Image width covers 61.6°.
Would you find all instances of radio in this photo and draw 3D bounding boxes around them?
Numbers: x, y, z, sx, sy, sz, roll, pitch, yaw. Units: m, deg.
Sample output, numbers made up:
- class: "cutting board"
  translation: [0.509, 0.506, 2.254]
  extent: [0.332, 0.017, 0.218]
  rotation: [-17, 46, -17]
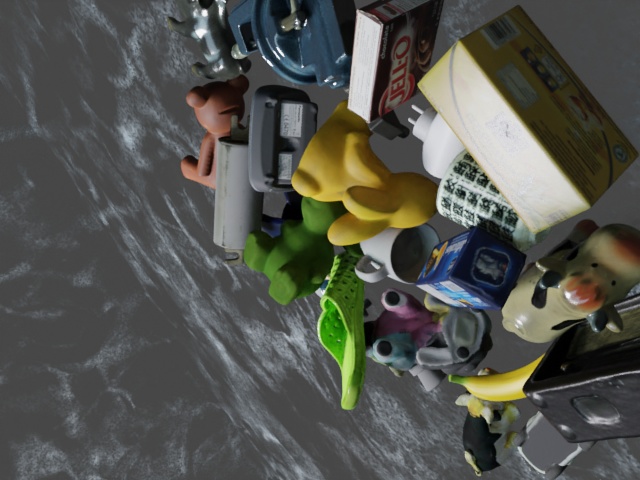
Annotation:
- class: "radio"
  translation: [0.298, 0.108, 0.488]
  extent: [0.073, 0.131, 0.229]
  rotation: [48, 152, 7]

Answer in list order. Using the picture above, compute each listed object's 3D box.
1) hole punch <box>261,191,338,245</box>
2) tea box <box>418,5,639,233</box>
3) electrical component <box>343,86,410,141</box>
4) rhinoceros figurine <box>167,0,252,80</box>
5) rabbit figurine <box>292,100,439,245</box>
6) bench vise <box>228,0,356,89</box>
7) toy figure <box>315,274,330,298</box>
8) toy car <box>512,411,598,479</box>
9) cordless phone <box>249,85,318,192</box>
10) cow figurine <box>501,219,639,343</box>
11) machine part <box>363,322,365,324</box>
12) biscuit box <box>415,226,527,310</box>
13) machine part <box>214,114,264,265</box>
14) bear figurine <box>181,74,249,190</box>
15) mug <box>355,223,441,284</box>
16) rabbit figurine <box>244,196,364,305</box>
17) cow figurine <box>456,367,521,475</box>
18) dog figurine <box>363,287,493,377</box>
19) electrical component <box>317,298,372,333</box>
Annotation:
- class: "hole punch"
  translation: [-0.038, -0.022, 0.906]
  extent: [0.142, 0.092, 0.115]
  rotation: [12, 135, 47]
- class: "tea box"
  translation: [0.179, -0.104, 0.465]
  extent: [0.169, 0.098, 0.068]
  rotation: [54, 151, 2]
- class: "electrical component"
  translation: [0.067, -0.149, 0.621]
  extent: [0.021, 0.094, 0.063]
  rotation: [-39, 54, 32]
- class: "rhinoceros figurine"
  translation: [-0.164, -0.320, 0.766]
  extent: [0.112, 0.073, 0.190]
  rotation: [17, 136, 50]
- class: "rabbit figurine"
  translation: [0.064, -0.070, 0.653]
  extent: [0.173, 0.162, 0.121]
  rotation: [29, 135, 8]
- class: "bench vise"
  translation: [-0.041, -0.267, 0.596]
  extent: [0.241, 0.129, 0.223]
  rotation: [-2, 118, 53]
- class: "toy figure"
  translation: [-0.005, 0.056, 0.976]
  extent: [0.155, 0.058, 0.064]
  rotation: [41, 135, 25]
- class: "toy car"
  translation: [0.317, 0.254, 0.713]
  extent: [0.074, 0.056, 0.201]
  rotation: [44, 151, 30]
- class: "cordless phone"
  translation: [-0.054, -0.149, 0.789]
  extent: [0.184, 0.089, 0.146]
  rotation: [-102, 15, -75]
- class: "cow figurine"
  translation: [0.237, 0.044, 0.514]
  extent: [0.085, 0.127, 0.194]
  rotation: [43, 154, 12]
- class: "machine part"
  translation: [0.099, 0.185, 0.946]
  extent: [0.084, 0.039, 0.138]
  rotation: [34, 174, 40]
- class: "biscuit box"
  translation: [0.159, 0.035, 0.597]
  extent: [0.059, 0.063, 0.202]
  rotation: [30, 175, 3]
- class: "machine part"
  translation: [-0.125, -0.074, 0.844]
  extent: [0.079, 0.079, 0.243]
  rotation: [23, 116, 44]
- class: "bear figurine"
  translation: [-0.174, -0.183, 0.895]
  extent: [0.132, 0.120, 0.195]
  rotation: [33, 145, 40]
- class: "mug"
  translation: [0.094, 0.018, 0.736]
  extent: [0.080, 0.109, 0.107]
  rotation: [54, 167, -20]
- class: "rabbit figurine"
  translation: [-0.002, -0.002, 0.777]
  extent: [0.121, 0.159, 0.170]
  rotation: [52, 124, 38]
- class: "cow figurine"
  translation: [0.243, 0.269, 0.796]
  extent: [0.068, 0.098, 0.167]
  rotation: [24, 140, 52]
- class: "dog figurine"
  translation: [0.146, 0.148, 0.797]
  extent: [0.192, 0.108, 0.219]
  rotation: [3, 160, 9]
- class: "electrical component"
  translation: [0.045, 0.145, 0.963]
  extent: [0.045, 0.102, 0.078]
  rotation: [55, 162, -13]
